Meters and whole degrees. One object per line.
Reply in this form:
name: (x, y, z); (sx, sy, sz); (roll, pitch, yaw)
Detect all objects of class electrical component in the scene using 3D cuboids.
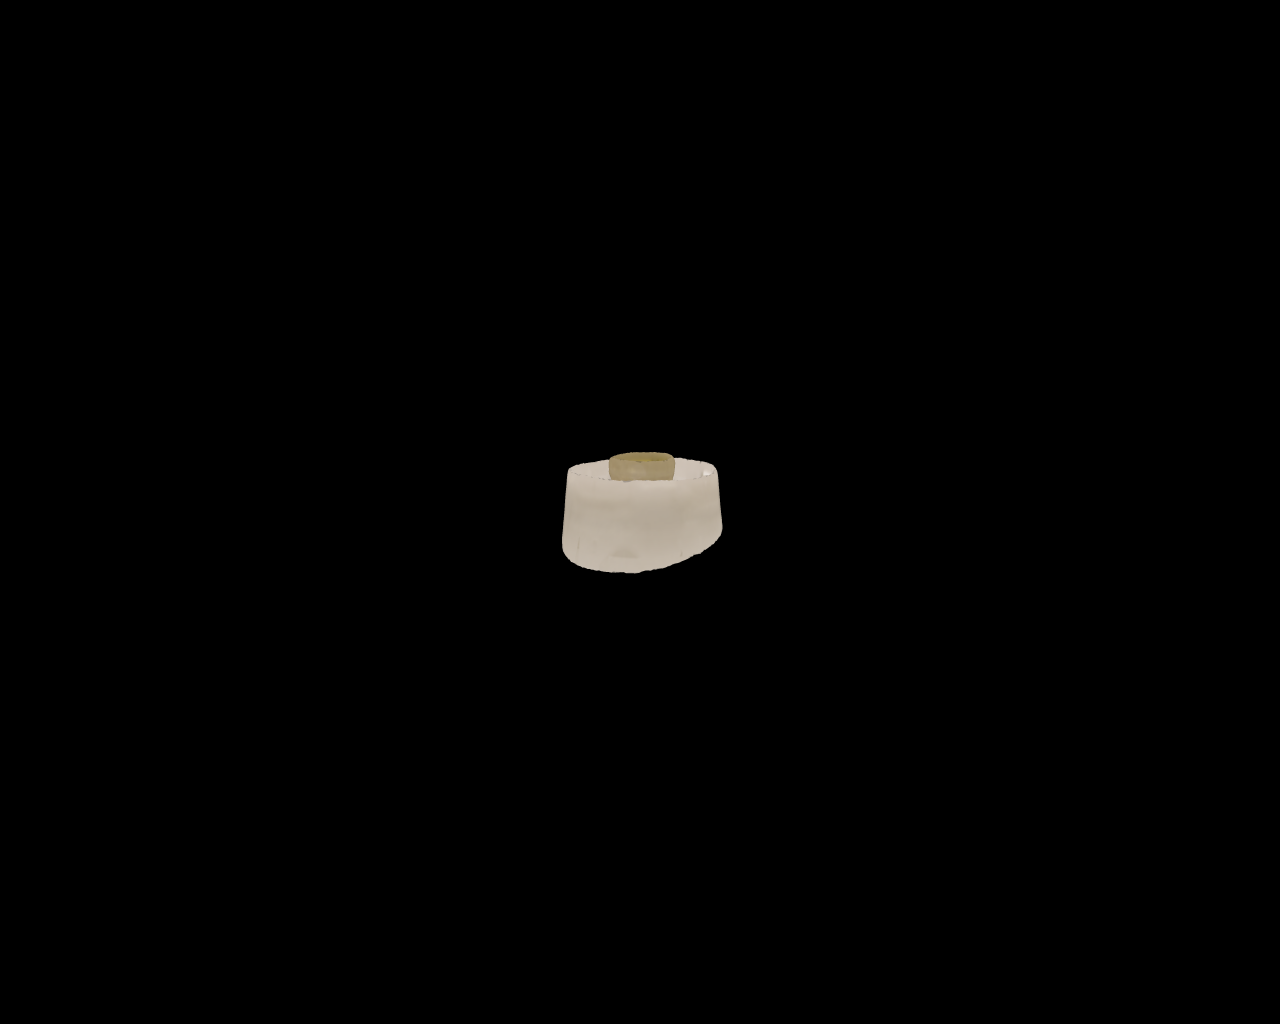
electrical component: (0.001, -0.003, 0.650); (0.099, 0.064, 0.099); (0, 12, 0)
